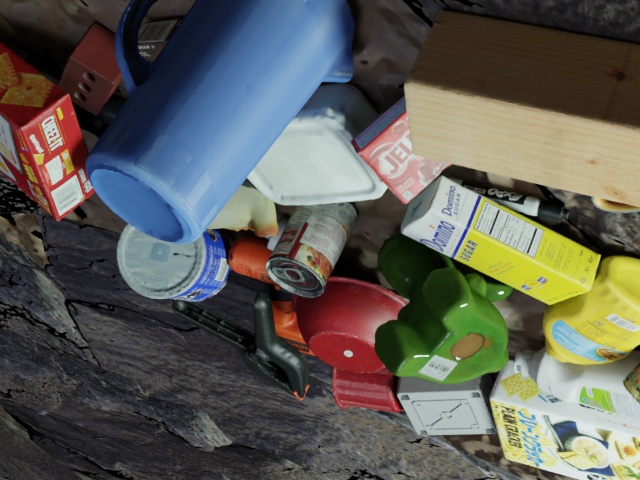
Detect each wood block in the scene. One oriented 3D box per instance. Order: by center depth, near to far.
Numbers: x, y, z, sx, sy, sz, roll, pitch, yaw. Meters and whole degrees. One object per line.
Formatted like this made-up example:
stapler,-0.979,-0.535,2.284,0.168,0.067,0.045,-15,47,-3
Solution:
wood block,0.180,-0.105,0.843,0.206,0.090,0.090,15,148,21

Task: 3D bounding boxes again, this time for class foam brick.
foam brick,-0.232,-0.176,1.104,0.053,0.051,0.078,32,150,-9

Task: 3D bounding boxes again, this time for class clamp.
clamp,-0.254,-0.138,1.199,0.171,0.039,0.120,31,160,-2
clamp,-0.072,0.133,1.358,0.165,0.036,0.209,-13,130,47

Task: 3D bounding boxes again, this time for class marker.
marker,0.179,-0.038,1.022,0.121,0.020,0.020,15,148,21

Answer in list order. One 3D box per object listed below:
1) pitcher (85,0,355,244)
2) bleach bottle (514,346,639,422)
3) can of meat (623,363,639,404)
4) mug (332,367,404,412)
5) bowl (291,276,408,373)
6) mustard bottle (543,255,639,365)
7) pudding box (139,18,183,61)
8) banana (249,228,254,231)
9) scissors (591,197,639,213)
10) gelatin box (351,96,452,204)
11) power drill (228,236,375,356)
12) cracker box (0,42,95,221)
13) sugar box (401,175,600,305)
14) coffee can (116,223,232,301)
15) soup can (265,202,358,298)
pitcher,-0.092,-0.125,0.878,0.149,0.242,0.145,20,152,26
bleach bottle,0.332,0.154,1.160,0.251,0.068,0.102,11,147,31
can of meat,0.364,0.144,1.052,0.102,0.057,0.084,50,117,29
mug,0.077,0.180,1.393,0.082,0.093,0.117,4,175,27
bowl,0.038,0.109,1.240,0.162,0.055,0.162,13,148,8
mustard bottle,0.283,0.083,1.089,0.096,0.058,0.192,25,151,-6
pudding box,-0.114,-0.171,1.030,0.114,0.039,0.090,6,145,33
banana,-0.148,-0.065,1.220,0.198,0.037,0.070,18,136,7
scissors,0.293,-0.069,0.884,0.096,0.016,0.202,38,149,-17
gelatin box,0.084,-0.087,0.957,0.073,0.089,0.030,45,-170,-29
power drill,-0.016,0.074,1.323,0.184,0.057,0.187,17,147,17
cracker box,-0.347,-0.143,1.173,0.214,0.072,0.164,38,155,24
sugar box,0.173,0.003,1.039,0.176,0.048,0.093,23,163,-7
coffee can,-0.168,0.020,1.255,0.103,0.103,0.140,21,179,10
soup can,-0.008,0.001,1.151,0.068,0.102,0.068,20,150,12
